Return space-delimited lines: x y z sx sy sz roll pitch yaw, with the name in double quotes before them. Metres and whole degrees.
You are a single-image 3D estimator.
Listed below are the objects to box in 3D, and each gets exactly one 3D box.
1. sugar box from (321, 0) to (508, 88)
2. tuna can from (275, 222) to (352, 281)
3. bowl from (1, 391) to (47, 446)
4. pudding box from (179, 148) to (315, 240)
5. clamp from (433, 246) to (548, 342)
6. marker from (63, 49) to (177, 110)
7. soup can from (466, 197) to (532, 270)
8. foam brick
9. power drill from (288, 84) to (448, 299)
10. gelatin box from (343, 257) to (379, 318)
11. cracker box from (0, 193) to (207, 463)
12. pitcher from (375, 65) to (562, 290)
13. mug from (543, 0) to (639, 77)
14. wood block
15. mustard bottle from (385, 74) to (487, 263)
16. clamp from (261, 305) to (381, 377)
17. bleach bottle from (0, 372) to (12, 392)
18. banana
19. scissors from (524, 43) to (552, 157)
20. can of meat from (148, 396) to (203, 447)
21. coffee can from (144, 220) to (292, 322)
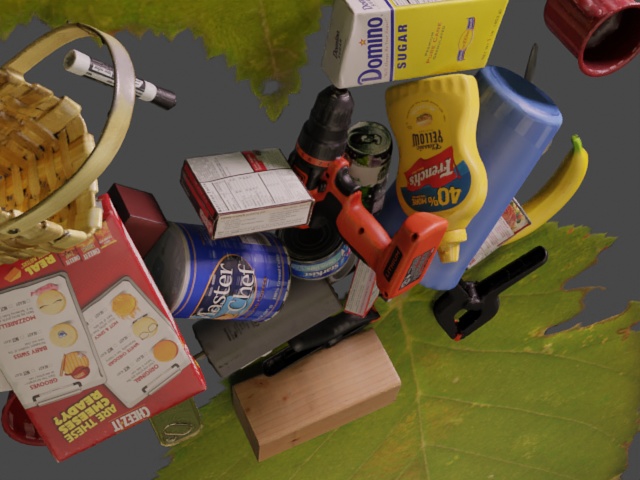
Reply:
"sugar box" 0.094 -0.207 1.059 0.176 0.048 0.093 -14 141 -24
"tuna can" -0.008 0.001 1.200 0.086 0.086 0.034 -26 142 -7
"bowl" -0.289 0.166 1.217 0.162 0.055 0.162 -20 143 -16
"pudding box" -0.075 -0.049 1.087 0.113 0.090 0.039 -11 139 -27
"clamp" 0.201 0.074 1.469 0.164 0.036 0.210 2 143 -17
"marker" -0.177 -0.142 0.962 0.120 0.020 0.020 18 122 -47
"soup can" 0.206 -0.017 1.347 0.102 0.068 0.068 -37 144 7
"foam brick" -0.200 -0.009 1.076 0.051 0.053 0.078 14 123 -45
"power drill" 0.043 -0.045 1.099 0.057 0.188 0.185 -26 149 -36
"gelatin box" 0.059 0.040 1.284 0.073 0.030 0.089 -46 152 -69
"cracker box" -0.230 0.084 1.027 0.164 0.072 0.213 -26 115 -4
"pitcher" 0.166 -0.074 1.215 0.144 0.149 0.243 18 120 -29
"mug" 0.286 -0.238 1.129 0.093 0.081 0.117 -44 142 17
"wood block" -0.005 0.208 1.431 0.206 0.090 0.091 -22 157 -14
"mustard bottle" 0.125 -0.072 1.114 0.096 0.191 0.058 -6 -178 28
"clamp" 0.008 0.118 1.365 0.171 0.039 0.120 -28 174 -22
"bleach bottle" -0.340 0.112 1.097 0.250 0.103 0.068 -8 129 -19
"banana" 0.287 -0.055 1.393 0.069 0.037 0.198 25 117 -28
"scissors" 0.254 -0.154 1.264 0.096 0.016 0.202 -11 140 -27
"can of meat" -0.188 0.187 1.292 0.057 0.084 0.102 -24 143 -11
"coffee can" -0.116 0.035 1.147 0.140 0.103 0.103 6 130 -41
